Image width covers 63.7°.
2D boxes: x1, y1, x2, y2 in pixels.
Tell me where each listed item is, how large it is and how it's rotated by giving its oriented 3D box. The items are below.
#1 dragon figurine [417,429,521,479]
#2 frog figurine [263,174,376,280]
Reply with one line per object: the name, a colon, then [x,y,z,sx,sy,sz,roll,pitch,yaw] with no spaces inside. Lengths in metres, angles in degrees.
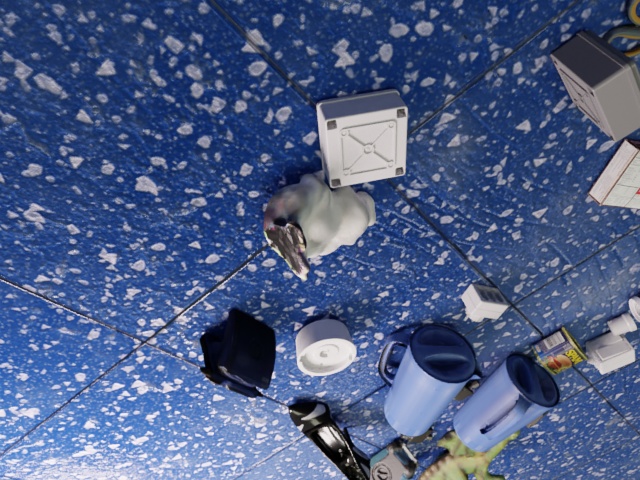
dragon figurine: [0.347,0.562,1.334,0.411,0.124,0.238,-19,122,-7]
frog figurine: [0.002,-0.037,0.739,0.162,0.123,0.134,-40,130,-29]
